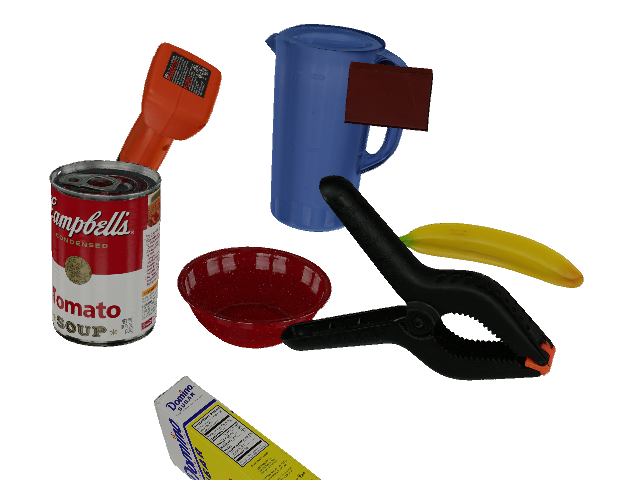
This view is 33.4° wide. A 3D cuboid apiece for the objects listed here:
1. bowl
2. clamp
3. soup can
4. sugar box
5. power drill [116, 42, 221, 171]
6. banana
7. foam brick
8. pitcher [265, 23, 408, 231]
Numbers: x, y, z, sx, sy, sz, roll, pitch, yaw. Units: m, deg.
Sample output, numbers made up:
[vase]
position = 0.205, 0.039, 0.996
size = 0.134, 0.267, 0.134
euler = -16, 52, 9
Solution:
[bowl]
position = -0.071, 0.067, 1.128
size = 0.162, 0.055, 0.162
euler = 4, 28, -2
[clamp]
position = 0.074, 0.043, 0.793
size = 0.210, 0.165, 0.036
euler = 16, 37, 14
[soup can]
position = -0.137, 0.007, 0.676
size = 0.068, 0.102, 0.068
euler = 5, 22, -2
[sugar box]
position = -0.066, 0.198, 0.908
size = 0.176, 0.093, 0.048
euler = 27, 51, 34
[power drill]
position = -0.150, -0.051, 0.852
size = 0.057, 0.188, 0.184
euler = 26, 32, -17
[banana]
position = 0.174, 0.014, 1.102
size = 0.198, 0.037, 0.069
euler = 10, 35, 16
[foam brick]
position = 0.062, -0.132, 0.973
size = 0.078, 0.051, 0.053
euler = 6, 16, 4
[pitcher]
position = 0.011, -0.136, 1.314
size = 0.144, 0.243, 0.149
euler = -5, 26, -23
